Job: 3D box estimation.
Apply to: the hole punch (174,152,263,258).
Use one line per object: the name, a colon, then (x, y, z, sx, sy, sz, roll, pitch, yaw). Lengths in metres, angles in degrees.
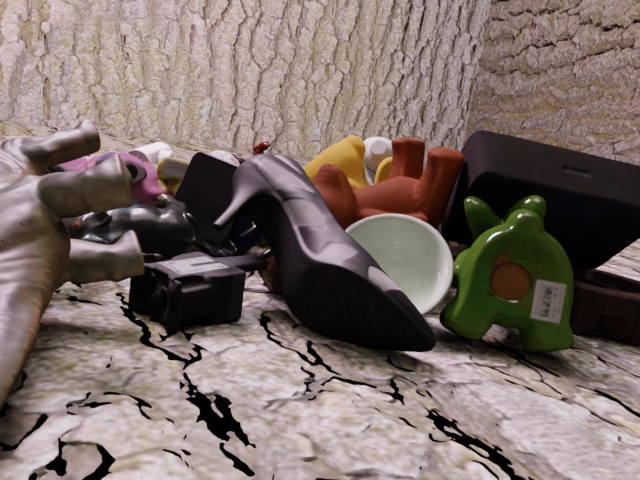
hole punch: (-0.122, -0.037, 0.691, 0.142, 0.115, 0.092, 26, -1, 28)

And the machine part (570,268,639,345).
machine part: (0.330, 0.070, 0.661, 0.179, 0.056, 0.179, 9, 11, -2)

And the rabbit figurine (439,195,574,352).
rabbit figurine: (0.183, 0.032, 0.567, 0.121, 0.159, 0.170, 1, -4, 7)

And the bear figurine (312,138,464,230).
bear figurine: (0.046, -0.056, 0.618, 0.196, 0.131, 0.120, 4, 17, -22)

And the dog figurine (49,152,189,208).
dog figurine: (-0.287, -0.075, 0.766, 0.219, 0.108, 0.191, 16, 14, 40)

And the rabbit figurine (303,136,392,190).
rabbit figurine: (0.064, -0.067, 0.849, 0.173, 0.162, 0.122, 57, 8, 13)

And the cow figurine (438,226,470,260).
cow figurine: (0.145, 0.001, 0.744, 0.195, 0.085, 0.127, 0, -28, 24)

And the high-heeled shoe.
high-heeled shoe: (0.012, 0.003, 0.513, 0.249, 0.086, 0.145, 33, 39, 8)

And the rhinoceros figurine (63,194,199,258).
rhinoceros figurine: (-0.234, -0.010, 0.597, 0.190, 0.073, 0.112, 4, 24, -31)

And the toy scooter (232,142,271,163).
toy scooter: (-0.149, -0.122, 1.009, 0.184, 0.135, 0.075, 10, 13, 9)

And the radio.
radio: (0.265, -0.041, 0.642, 0.230, 0.131, 0.073, 12, 54, -8)

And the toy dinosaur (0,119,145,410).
toy dinosaur: (-0.234, 0.002, 0.388, 0.198, 0.104, 0.472, -17, 30, -23)

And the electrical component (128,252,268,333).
electrical component: (-0.104, 0.041, 0.490, 0.075, 0.047, 0.119, 18, 15, 35)

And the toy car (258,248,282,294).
toy car: (0.023, 0.031, 0.620, 0.202, 0.053, 0.089, -6, 9, -40)
